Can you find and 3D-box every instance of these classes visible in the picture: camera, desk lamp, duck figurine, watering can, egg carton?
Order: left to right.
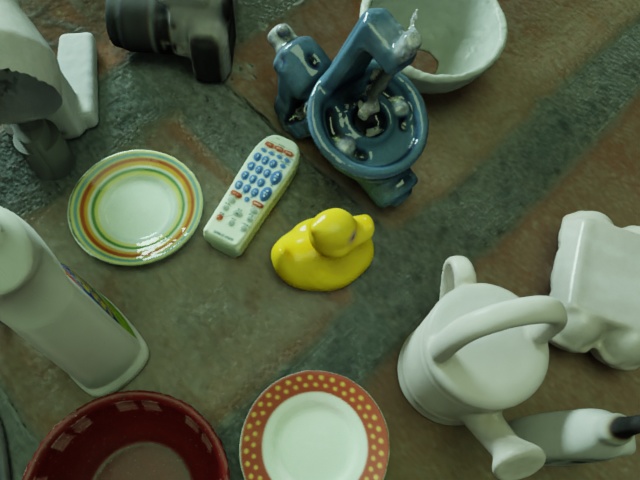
[{"bbox_3d":[-0.291,-0.177,0.534,0.118,0.213,0.203,-8,67,-7],"label":"desk lamp"},{"bbox_3d":[-0.164,-0.265,0.643,0.137,0.101,0.143,2,66,-3],"label":"camera"},{"bbox_3d":[0.005,0.002,0.546,0.104,0.086,0.077,-12,68,-9],"label":"duck figurine"},{"bbox_3d":[0.132,0.093,0.456,0.101,0.194,0.172,-27,71,-15],"label":"watering can"},{"bbox_3d":[0.275,0.046,0.556,0.107,0.069,0.150,18,66,4],"label":"egg carton"}]

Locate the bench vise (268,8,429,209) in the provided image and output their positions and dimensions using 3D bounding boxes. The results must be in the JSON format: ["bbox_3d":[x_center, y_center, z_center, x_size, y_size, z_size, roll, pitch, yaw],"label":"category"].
[{"bbox_3d":[0.017,-0.142,0.537,0.207,0.220,0.122,30,68,9],"label":"bench vise"}]

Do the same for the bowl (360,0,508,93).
[{"bbox_3d":[0.124,-0.230,0.663,0.167,0.075,0.167,2,66,-3],"label":"bowl"}]

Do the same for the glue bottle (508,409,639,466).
[{"bbox_3d":[0.205,0.153,0.447,0.078,0.173,0.037,4,66,-2],"label":"glue bottle"}]

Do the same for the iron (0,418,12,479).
[{"bbox_3d":[-0.301,0.230,0.393,0.118,0.141,0.258,5,66,-2],"label":"iron"}]
